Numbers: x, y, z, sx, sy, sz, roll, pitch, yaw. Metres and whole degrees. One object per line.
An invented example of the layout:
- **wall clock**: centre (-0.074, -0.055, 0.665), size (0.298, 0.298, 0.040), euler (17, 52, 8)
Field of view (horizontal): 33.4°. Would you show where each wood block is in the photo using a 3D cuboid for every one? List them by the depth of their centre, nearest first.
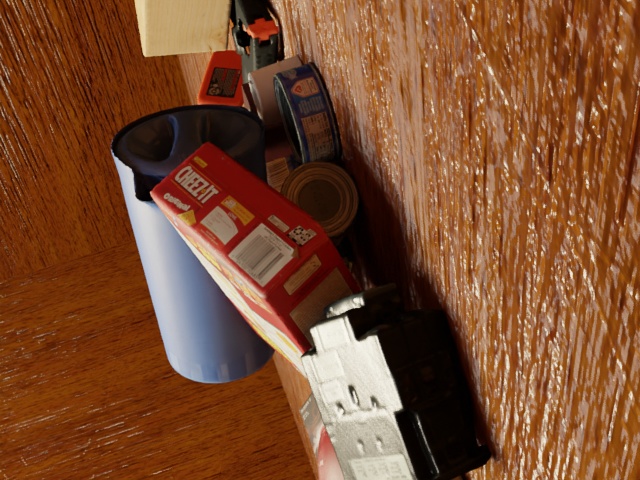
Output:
- **wood block**: centre (-0.135, -0.282, 1.040), size (0.206, 0.090, 0.090), euler (104, 156, -60)

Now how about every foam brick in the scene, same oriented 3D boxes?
- **foam brick**: centre (-0.043, -0.120, 1.045), size (0.078, 0.051, 0.053), euler (88, 163, -65)

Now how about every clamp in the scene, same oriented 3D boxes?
- **clamp**: centre (-0.070, -0.200, 1.109), size (0.210, 0.036, 0.164), euler (-135, 31, -73)

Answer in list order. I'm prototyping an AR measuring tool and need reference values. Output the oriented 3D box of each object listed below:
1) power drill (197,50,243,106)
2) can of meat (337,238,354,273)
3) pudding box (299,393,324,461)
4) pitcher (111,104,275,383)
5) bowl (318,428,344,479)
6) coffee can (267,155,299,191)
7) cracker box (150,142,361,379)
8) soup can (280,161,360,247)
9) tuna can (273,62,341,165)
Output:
- **power drill**: centre (-0.111, -0.150, 1.375), size (0.188, 0.057, 0.184), euler (87, -172, -50)
- **can of meat**: centre (-0.007, 0.001, 1.052), size (0.102, 0.057, 0.084), euler (95, 154, -75)
- **pudding box**: centre (0.026, 0.192, 1.164), size (0.114, 0.039, 0.090), euler (-61, 38, 40)
- **pitcher**: centre (-0.099, 0.002, 0.983), size (0.145, 0.149, 0.243), euler (-134, 32, -52)
- **bowl**: centre (0.038, 0.219, 1.006), size (0.162, 0.055, 0.162), euler (-11, -90, -74)
- **coffee can**: centre (-0.064, -0.050, 1.178), size (0.103, 0.102, 0.140), euler (-124, 18, -68)
- **cracker box**: centre (-0.024, 0.040, 0.849), size (0.164, 0.072, 0.213), euler (38, 167, 41)
- **soup can**: centre (-0.004, -0.025, 0.915), size (0.102, 0.068, 0.068), euler (121, 131, -80)
- **tuna can**: centre (-0.012, -0.105, 0.909), size (0.086, 0.033, 0.086), euler (163, 90, -83)
